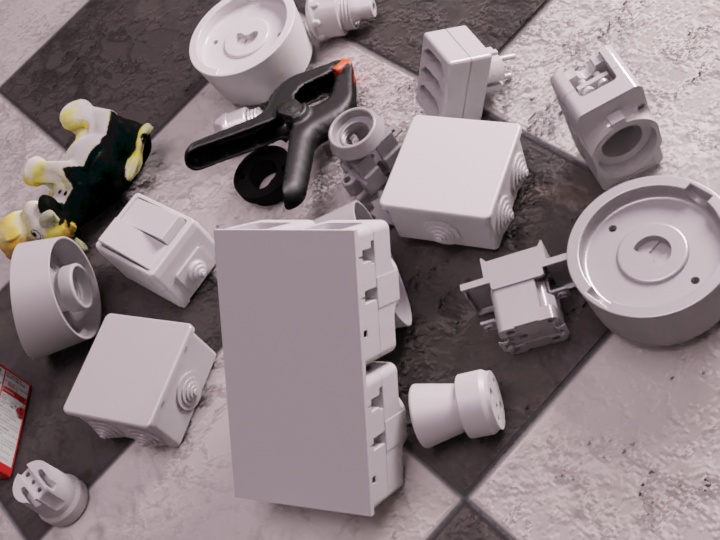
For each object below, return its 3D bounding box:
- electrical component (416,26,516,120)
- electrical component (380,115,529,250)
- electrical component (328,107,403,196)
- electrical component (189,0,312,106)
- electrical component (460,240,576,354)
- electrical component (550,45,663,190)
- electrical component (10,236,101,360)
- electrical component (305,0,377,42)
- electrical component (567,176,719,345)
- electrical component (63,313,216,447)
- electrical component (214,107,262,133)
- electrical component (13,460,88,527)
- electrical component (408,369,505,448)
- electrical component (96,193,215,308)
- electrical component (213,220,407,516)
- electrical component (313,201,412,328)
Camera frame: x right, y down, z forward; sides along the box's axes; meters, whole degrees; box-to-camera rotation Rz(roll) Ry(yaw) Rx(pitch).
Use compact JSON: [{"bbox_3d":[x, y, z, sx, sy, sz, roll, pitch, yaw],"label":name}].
[{"bbox_3d":[0.092,-0.159,0.874,0.077,0.065,0.047,-15,48,-19],"label":"electrical component"},{"bbox_3d":[0.074,-0.066,0.822,0.100,0.048,0.099,9,61,25],"label":"electrical component"},{"bbox_3d":[0.004,-0.100,0.879,0.066,0.055,0.048,-44,50,-6],"label":"electrical component"},{"bbox_3d":[-0.096,-0.202,0.994,0.108,0.060,0.108,-13,54,19],"label":"electrical component"},{"bbox_3d":[0.117,0.021,0.752,0.081,0.042,0.063,-18,57,16],"label":"electrical component"},{"bbox_3d":[0.180,-0.105,0.772,0.050,0.089,0.055,-28,51,8],"label":"electrical component"},{"bbox_3d":[-0.263,0.022,0.910,0.064,0.099,0.099,-15,54,10],"label":"electrical component"},{"bbox_3d":[-0.017,-0.237,0.989,0.062,0.048,0.048,-4,58,17],"label":"electrical component"},{"bbox_3d":[0.197,-0.001,0.713,0.108,0.060,0.108,-13,54,19],"label":"electrical component"},{"bbox_3d":[-0.171,0.087,0.848,0.100,0.048,0.099,5,62,29],"label":"electrical component"},{"bbox_3d":[-0.098,-0.130,0.965,0.061,0.035,0.035,-17,53,13],"label":"electrical component"},{"bbox_3d":[-0.239,0.171,0.829,0.040,0.046,0.040,-13,53,18],"label":"electrical component"},{"bbox_3d":[0.066,0.093,0.727,0.055,0.045,0.045,-15,54,17],"label":"electrical component"},{"bbox_3d":[-0.167,-0.017,0.907,0.096,0.061,0.061,24,72,36],"label":"electrical component"},{"bbox_3d":[-0.031,0.061,0.728,0.105,0.060,0.186,1,100,27],"label":"electrical component"},{"bbox_3d":[0.000,0.000,0.789,0.064,0.099,0.099,-17,53,24],"label":"electrical component"}]
